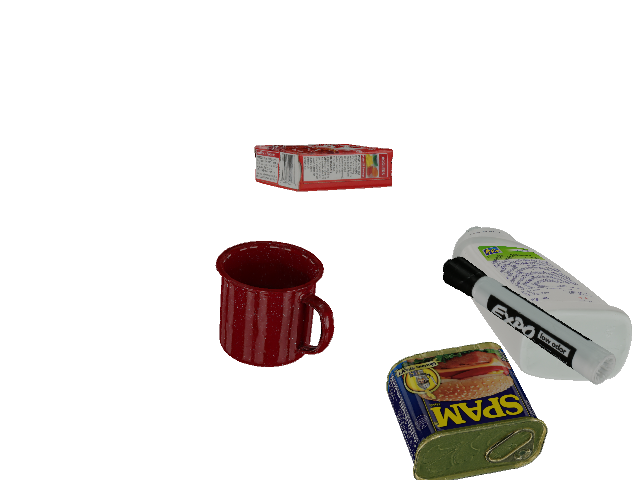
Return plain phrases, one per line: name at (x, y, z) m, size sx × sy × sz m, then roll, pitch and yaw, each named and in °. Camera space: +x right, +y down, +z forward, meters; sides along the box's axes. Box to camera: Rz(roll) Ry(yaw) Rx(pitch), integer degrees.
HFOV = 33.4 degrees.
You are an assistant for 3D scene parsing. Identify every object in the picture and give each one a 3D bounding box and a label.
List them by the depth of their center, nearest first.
marker at (0.113, 0.042, 0.603) m, size 0.020 × 0.020 × 0.121 m, roll 0°, pitch 26°, yaw -42°
gelatin box at (0.001, -0.055, 0.772) m, size 0.073 × 0.030 × 0.089 m, roll -4°, pitch 9°, yaw -23°
can of meat at (0.108, 0.129, 0.811) m, size 0.102 × 0.057 × 0.084 m, roll -8°, pitch 42°, yaw -12°
mug at (-0.037, 0.061, 0.928) m, size 0.117 × 0.081 × 0.093 m, roll 21°, pitch 30°, yaw 29°
bleach bottle at (0.191, 0.044, 1.000) m, size 0.102 × 0.068 × 0.251 m, roll 3°, pitch 20°, yaw -11°
